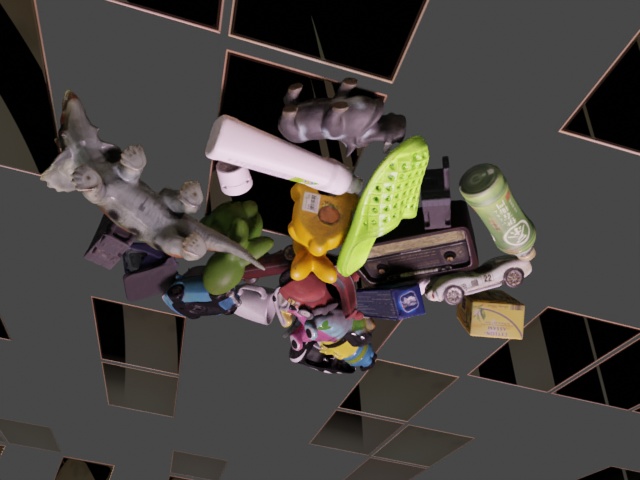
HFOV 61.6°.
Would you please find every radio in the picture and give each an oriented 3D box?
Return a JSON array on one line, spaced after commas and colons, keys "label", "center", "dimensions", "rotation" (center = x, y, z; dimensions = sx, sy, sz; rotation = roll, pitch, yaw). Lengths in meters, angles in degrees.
[{"label": "radio", "center": [0.169, 0.012, 0.991], "dimensions": [0.230, 0.073, 0.131], "rotation": [-11, 137, 23]}]

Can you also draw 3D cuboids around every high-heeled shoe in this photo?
[{"label": "high-heeled shoe", "center": [0.011, 0.287, 1.324], "dimensions": [0.145, 0.086, 0.248], "rotation": [22, 169, 15]}]

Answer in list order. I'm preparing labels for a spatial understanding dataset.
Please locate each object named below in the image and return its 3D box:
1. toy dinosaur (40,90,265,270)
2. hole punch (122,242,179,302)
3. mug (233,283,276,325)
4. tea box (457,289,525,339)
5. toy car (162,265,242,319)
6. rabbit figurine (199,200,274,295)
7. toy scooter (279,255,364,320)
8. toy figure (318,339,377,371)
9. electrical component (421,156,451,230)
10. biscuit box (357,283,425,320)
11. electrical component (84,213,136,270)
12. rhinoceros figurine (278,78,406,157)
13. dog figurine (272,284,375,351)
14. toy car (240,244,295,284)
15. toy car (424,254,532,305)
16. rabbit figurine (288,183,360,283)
[{"label": "toy dinosaur", "center": [-0.286, -0.055, 0.877], "dimensions": [0.404, 0.131, 0.192], "rotation": [43, 160, -20]}, {"label": "hole punch", "center": [-0.367, 0.060, 1.151], "dimensions": [0.116, 0.092, 0.142], "rotation": [-13, 145, -23]}, {"label": "mug", "center": [-0.157, 0.134, 1.197], "dimensions": [0.107, 0.081, 0.109], "rotation": [9, 148, 12]}, {"label": "tea box", "center": [0.330, 0.140, 1.055], "dimensions": [0.098, 0.068, 0.169], "rotation": [3, -175, 7]}, {"label": "toy car", "center": [-0.249, 0.104, 1.154], "dimensions": [0.162, 0.103, 0.109], "rotation": [-7, 145, 14]}, {"label": "rabbit figurine", "center": [-0.154, 0.020, 0.980], "dimensions": [0.121, 0.170, 0.159], "rotation": [33, 136, -29]}, {"label": "toy scooter", "center": [0.016, 0.103, 1.030], "dimensions": [0.184, 0.135, 0.075], "rotation": [-14, 160, -29]}, {"label": "toy figure", "center": [0.069, 0.247, 1.300], "dimensions": [0.180, 0.082, 0.089], "rotation": [38, 114, -23]}, {"label": "electrical component", "center": [0.189, -0.080, 0.873], "dimensions": [0.048, 0.075, 0.119], "rotation": [-4, 144, 13]}, {"label": "biscuit box", "center": [0.132, 0.120, 1.062], "dimensions": [0.059, 0.062, 0.203], "rotation": [-11, 178, -18]}, {"label": "electrical component", "center": [-0.393, -0.013, 1.026], "dimensions": [0.058, 0.115, 0.134], "rotation": [33, 134, -25]}, {"label": "rhinoceros figurine", "center": [0.031, -0.171, 0.788], "dimensions": [0.190, 0.073, 0.112], "rotation": [3, 140, 6]}, {"label": "dog figurine", "center": [0.025, 0.155, 1.182], "dimensions": [0.219, 0.191, 0.108], "rotation": [-9, 152, -38]}, {"label": "toy car", "center": [-0.103, 0.048, 1.101], "dimensions": [0.202, 0.053, 0.089], "rotation": [-10, 158, 23]}, {"label": "toy car", "center": [0.294, 0.073, 1.007], "dimensions": [0.202, 0.073, 0.056], "rotation": [-15, 96, -2]}, {"label": "rabbit figurine", "center": [-0.002, -0.003, 0.963], "dimensions": [0.122, 0.162, 0.173], "rotation": [4, 161, -14]}]
